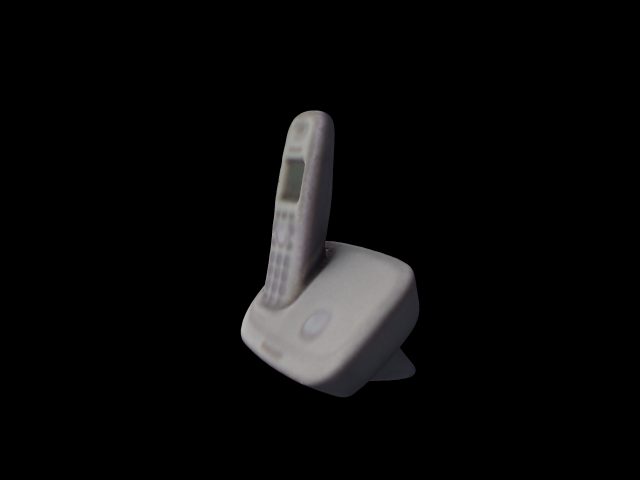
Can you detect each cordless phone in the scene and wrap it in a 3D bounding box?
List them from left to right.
[{"bbox_3d":[0.004,0.001,0.400,0.094,0.185,0.147,-6,10,-32],"label":"cordless phone"}]
